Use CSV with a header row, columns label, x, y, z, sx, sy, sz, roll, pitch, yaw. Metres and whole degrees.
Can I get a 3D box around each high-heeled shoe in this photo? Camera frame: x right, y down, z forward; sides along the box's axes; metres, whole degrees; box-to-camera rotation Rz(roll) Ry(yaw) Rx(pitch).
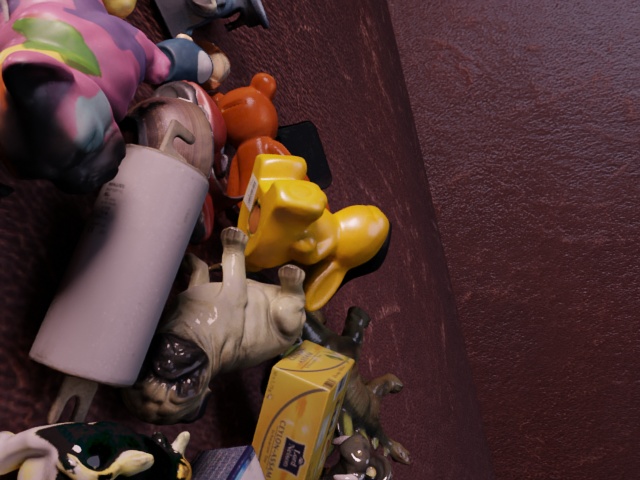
label,x,y,z,sx,sy,sz,roll,pitch,yaw
high-heeled shoe,0.018,-0.019,0.775,0.086,0.145,0.249,21,23,-31

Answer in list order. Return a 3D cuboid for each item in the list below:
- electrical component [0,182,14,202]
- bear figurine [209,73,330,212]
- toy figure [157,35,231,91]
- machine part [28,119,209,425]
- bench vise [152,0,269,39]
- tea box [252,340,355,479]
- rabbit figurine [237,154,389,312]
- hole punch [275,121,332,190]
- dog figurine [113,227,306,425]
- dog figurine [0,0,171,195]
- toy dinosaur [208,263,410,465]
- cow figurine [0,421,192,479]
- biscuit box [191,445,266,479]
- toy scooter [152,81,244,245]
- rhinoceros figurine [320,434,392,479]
label,x,y,z,sx,sy,sz,roll,pitch,yaw
electrical component,-0.242,0.001,0.285,0.114,0.058,0.134,44,36,-51
bear figurine,-0.076,-0.106,0.713,0.132,0.120,0.196,21,52,-70
toy figure,-0.152,-0.214,0.666,0.058,0.064,0.154,39,24,5
machine part,-0.148,0.018,0.407,0.079,0.079,0.243,40,64,-57
bench vise,-0.088,-0.334,0.683,0.224,0.241,0.128,-83,152,-78
tea box,-0.025,0.208,0.587,0.098,0.068,0.169,-16,124,-70
rabbit figurine,-0.001,-0.002,0.610,0.122,0.173,0.162,42,-58,56
hole punch,-0.060,-0.113,0.821,0.116,0.092,0.142,-22,101,-39
dog figurine,-0.091,0.109,0.518,0.172,0.121,0.191,33,44,-20
dog figurine,-0.191,-0.129,0.361,0.191,0.108,0.219,61,10,-20
toy dinosaur,0.008,0.180,0.753,0.470,0.105,0.198,55,31,-20
cow figurine,-0.139,0.165,0.384,0.167,0.098,0.068,40,34,-57
biscuit box,-0.111,0.258,0.444,0.203,0.063,0.059,-44,118,-66
toy scooter,-0.130,-0.080,0.608,0.135,0.075,0.184,21,59,-68
rhinoceros figurine,0.039,0.319,0.676,0.073,0.112,0.190,-89,-172,-58
